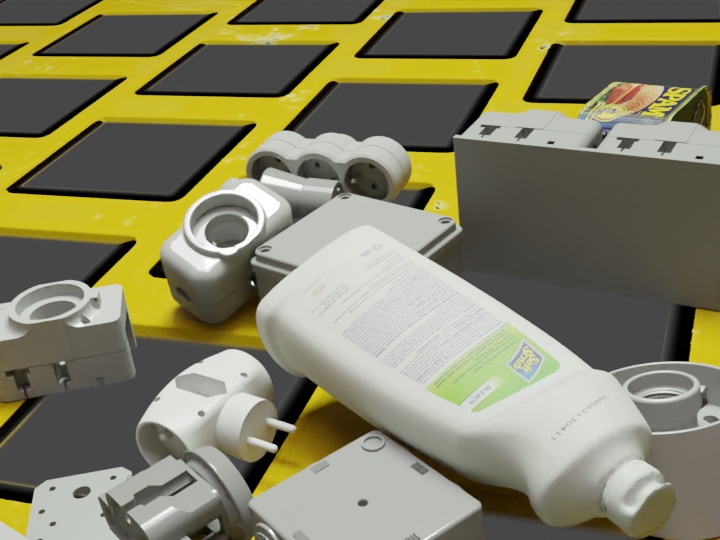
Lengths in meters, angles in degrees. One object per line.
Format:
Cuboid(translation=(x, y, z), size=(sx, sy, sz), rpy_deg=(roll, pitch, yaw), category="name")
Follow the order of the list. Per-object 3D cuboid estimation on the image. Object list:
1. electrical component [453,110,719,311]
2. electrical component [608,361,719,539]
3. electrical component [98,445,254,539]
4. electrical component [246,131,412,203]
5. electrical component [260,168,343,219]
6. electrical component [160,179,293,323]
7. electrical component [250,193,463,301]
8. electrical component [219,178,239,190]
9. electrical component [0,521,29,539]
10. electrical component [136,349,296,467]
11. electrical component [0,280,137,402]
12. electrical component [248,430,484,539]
Cuboid(translation=(0.165, -0.046, 0.745), size=(0.186, 0.105, 0.060), rpy_deg=(10, 34, 27), category="electrical component")
Cuboid(translation=(0.164, 0.091, 0.572), size=(0.099, 0.064, 0.099), rpy_deg=(-10, 16, 3), category="electrical component")
Cuboid(translation=(-0.089, 0.126, 0.548), size=(0.057, 0.058, 0.078), rpy_deg=(-29, 36, -29), category="electrical component")
Cuboid(translation=(-0.021, -0.093, 0.921), size=(0.138, 0.052, 0.073), rpy_deg=(6, 32, 22), category="electrical component")
Cuboid(translation=(-0.046, -0.059, 0.880), size=(0.065, 0.044, 0.044), rpy_deg=(7, 32, 15), category="electrical component")
Cuboid(translation=(-0.093, -0.017, 0.767), size=(0.054, 0.059, 0.095), rpy_deg=(34, 62, 24), category="electrical component")
Cuboid(translation=(0.000, 0.000, 0.750), size=(0.109, 0.056, 0.109), rpy_deg=(16, 37, 35), category="electrical component")
Cuboid(translation=(-0.105, -0.041, 0.859), size=(0.043, 0.043, 0.081), rpy_deg=(-5, 29, 4), category="electrical component")
Cuboid(translation=(-0.132, 0.162, 0.411), size=(0.150, 0.061, 0.089), rpy_deg=(33, 37, -2), category="electrical component")
Cuboid(translation=(-0.075, 0.088, 0.625), size=(0.079, 0.043, 0.077), rpy_deg=(12, 35, 30), category="electrical component")
Cuboid(translation=(-0.200, 0.044, 0.716), size=(0.089, 0.055, 0.050), rpy_deg=(-10, 30, -5), category="electrical component")
Cuboid(translation=(0.004, 0.131, 0.527), size=(0.100, 0.048, 0.100), rpy_deg=(-25, 34, -30), category="electrical component")
